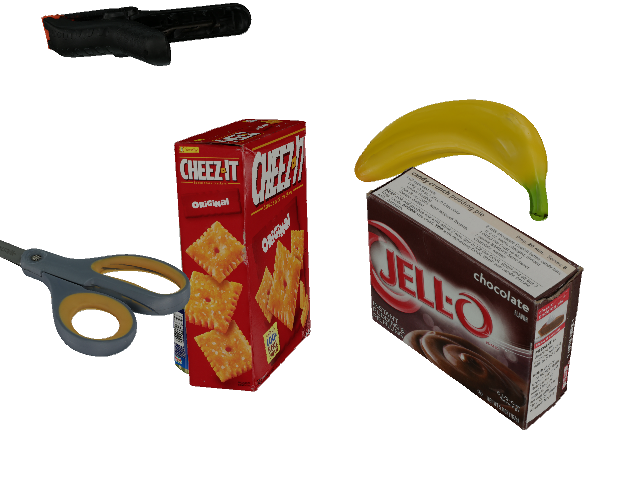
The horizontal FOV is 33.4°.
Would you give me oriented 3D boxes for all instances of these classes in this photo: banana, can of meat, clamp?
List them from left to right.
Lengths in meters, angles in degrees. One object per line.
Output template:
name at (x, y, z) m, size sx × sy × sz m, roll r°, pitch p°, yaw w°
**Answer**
clamp at (-0.142, -0.166, 0.841) m, size 0.172 × 0.039 × 0.120 m, roll 14°, pitch 24°, yaw 36°
can of meat at (-0.119, 0.100, 1.217) m, size 0.101 × 0.084 × 0.058 m, roll -10°, pitch 19°, yaw -35°
banana at (0.088, -0.063, 0.720) m, size 0.037 × 0.069 × 0.198 m, roll 30°, pitch -6°, yaw -32°

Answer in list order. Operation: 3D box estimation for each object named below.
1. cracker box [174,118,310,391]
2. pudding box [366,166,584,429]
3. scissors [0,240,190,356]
cracker box at (-0.062, 0.006, 0.959) m, size 0.072 × 0.214 × 0.164 m, roll 3°, pitch 14°, yaw 17°
pudding box at (0.073, 0.027, 0.533) m, size 0.039 × 0.090 × 0.114 m, roll -35°, pitch 49°, yaw -28°
scissors at (-0.184, 0.028, 0.688) m, size 0.202 × 0.016 × 0.096 m, roll 8°, pitch 38°, yaw 11°
